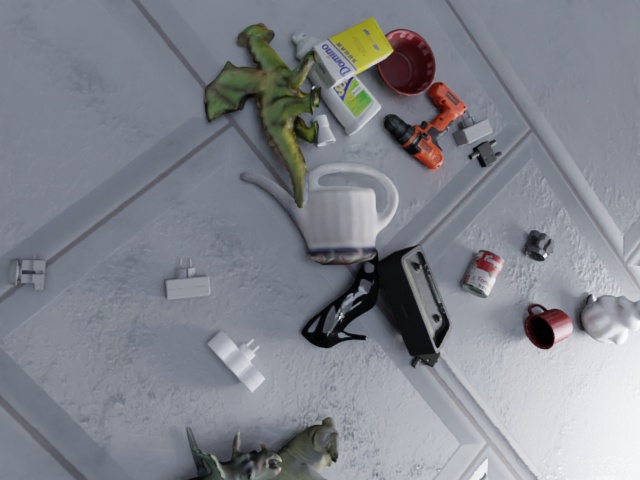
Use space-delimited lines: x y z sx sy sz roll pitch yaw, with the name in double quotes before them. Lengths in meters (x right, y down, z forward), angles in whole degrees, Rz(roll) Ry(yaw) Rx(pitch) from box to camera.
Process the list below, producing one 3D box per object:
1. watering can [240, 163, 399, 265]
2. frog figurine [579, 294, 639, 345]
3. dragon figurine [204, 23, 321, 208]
"watering can" 0.003 -0.056 1.122 0.348 0.103 0.225 -1 86 -9
"frog figurine" 0.787 0.213 1.373 0.123 0.159 0.137 -13 92 -20
"dragon figurine" -0.123 -0.278 1.087 0.243 0.121 0.414 5 78 4
